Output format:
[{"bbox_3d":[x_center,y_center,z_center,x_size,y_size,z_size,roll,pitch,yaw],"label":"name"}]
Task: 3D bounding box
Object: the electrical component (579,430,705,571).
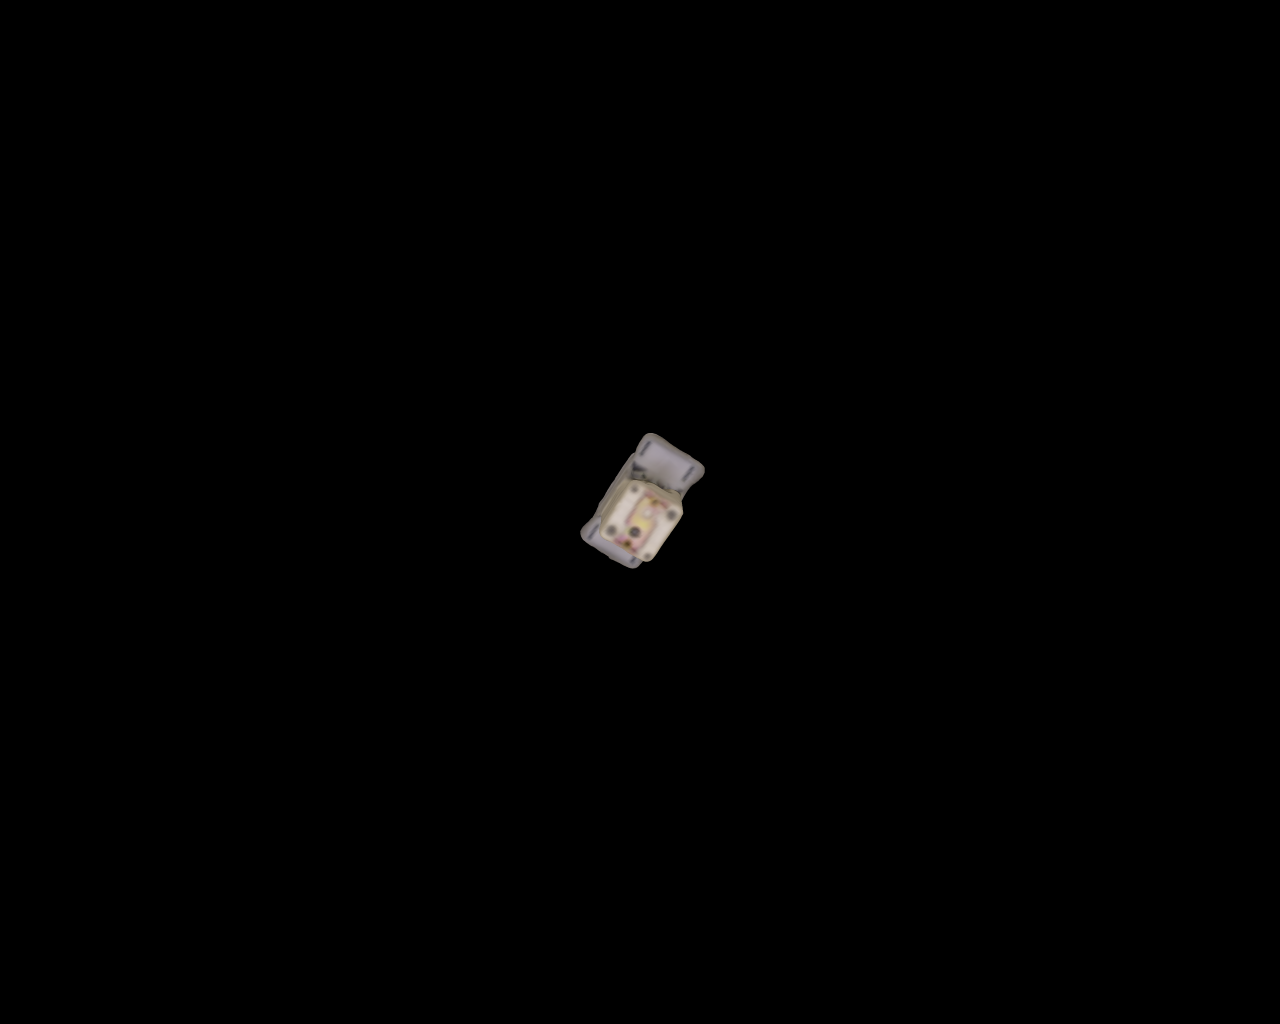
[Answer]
[{"bbox_3d":[0.001,-0.003,0.650,0.042,0.081,0.064,30,16,-9],"label":"electrical component"}]
